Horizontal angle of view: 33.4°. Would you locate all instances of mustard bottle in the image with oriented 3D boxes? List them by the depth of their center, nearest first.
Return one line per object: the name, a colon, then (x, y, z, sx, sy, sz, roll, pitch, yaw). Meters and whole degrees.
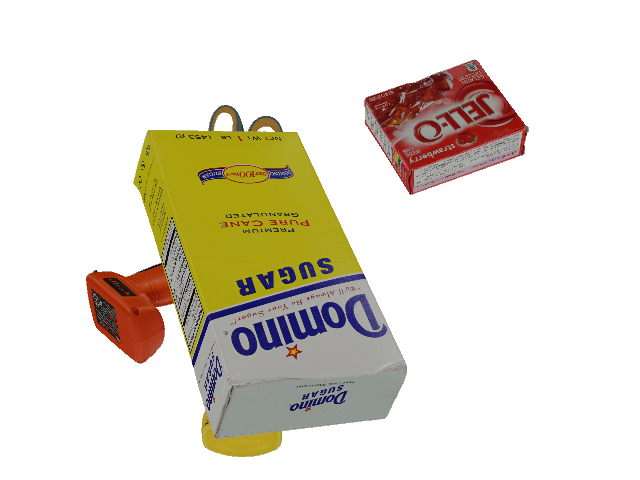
mustard bottle: (-0.096, 0.194, 1.347, 0.096, 0.058, 0.191, -1, 26, -1)

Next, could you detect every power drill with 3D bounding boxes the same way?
power drill: (-0.096, 0.045, 0.943, 0.187, 0.057, 0.185, -19, 27, -31)

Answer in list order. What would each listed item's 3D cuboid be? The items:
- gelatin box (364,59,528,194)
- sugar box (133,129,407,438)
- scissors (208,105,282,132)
gelatin box: (0.084, -0.078, 0.722, 0.089, 0.073, 0.030, -20, -36, -11)
sugar box: (-0.030, 0.014, 0.548, 0.093, 0.048, 0.176, -3, 44, -25)
scissors: (-0.077, -0.060, 1.225, 0.096, 0.202, 0.016, -11, -7, -15)
